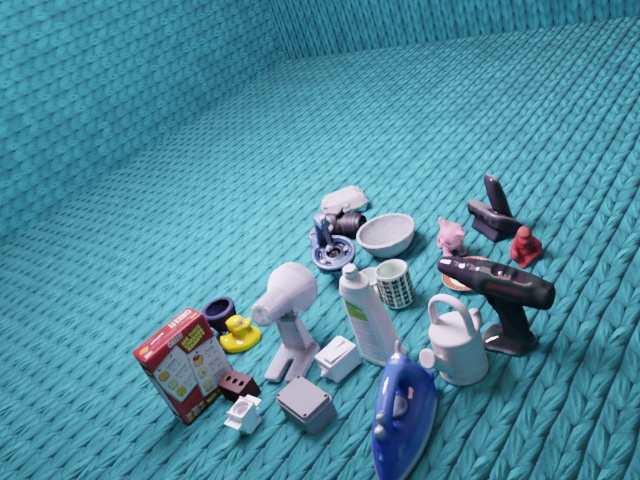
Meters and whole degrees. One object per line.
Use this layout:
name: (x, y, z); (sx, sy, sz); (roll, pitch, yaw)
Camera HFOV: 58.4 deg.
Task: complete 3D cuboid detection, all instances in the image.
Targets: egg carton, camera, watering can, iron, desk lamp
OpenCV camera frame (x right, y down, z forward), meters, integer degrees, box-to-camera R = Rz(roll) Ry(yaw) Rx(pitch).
egg carton: (0.078, -0.117, 1.857); (0.150, 0.069, 0.107); (-22, 30, -2)
camera: (0.061, -0.045, 1.720); (0.136, 0.101, 0.143); (0, 37, 32)
watering can: (0.263, 0.192, 1.125); (0.100, 0.194, 0.173); (-3, 35, 29)
iron: (0.137, 0.316, 1.057); (0.118, 0.142, 0.258); (-5, 34, 25)
desk lamp: (-0.076, 0.187, 1.325); (0.117, 0.214, 0.203); (-3, 35, 28)

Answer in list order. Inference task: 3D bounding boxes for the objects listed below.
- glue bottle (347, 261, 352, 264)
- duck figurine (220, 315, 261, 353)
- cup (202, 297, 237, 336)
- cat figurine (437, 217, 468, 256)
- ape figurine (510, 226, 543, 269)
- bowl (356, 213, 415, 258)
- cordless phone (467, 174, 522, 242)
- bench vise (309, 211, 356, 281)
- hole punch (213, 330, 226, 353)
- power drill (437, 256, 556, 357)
glue bottle: (0.094, 0.120, 1.366); (0.037, 0.173, 0.078); (-20, 30, 3)
duck figurine: (-0.211, 0.233, 1.463); (0.104, 0.086, 0.077); (-21, 30, 0)
cup: (-0.264, 0.219, 1.508); (0.118, 0.095, 0.091); (-39, 35, -28)
cat figurine: (0.336, -0.014, 1.483); (0.067, 0.118, 0.127); (-20, 30, 2)
ape figurine: (0.491, 0.010, 1.374); (0.077, 0.092, 0.076); (-10, 32, 18)
bowl: (0.190, -0.001, 1.596); (0.167, 0.075, 0.167); (-16, 31, 10)
cordless phone: (0.443, -0.104, 1.493); (0.094, 0.185, 0.147); (-29, 31, -13)
bench vise: (0.006, 0.012, 1.546); (0.122, 0.220, 0.206); (-40, 35, -28)
hole punch: (-0.312, 0.283, 1.441); (0.100, 0.091, 0.109); (0, 37, 33)
power drill: (0.356, 0.129, 1.152); (0.228, 0.209, 0.076); (6, 40, 38)
